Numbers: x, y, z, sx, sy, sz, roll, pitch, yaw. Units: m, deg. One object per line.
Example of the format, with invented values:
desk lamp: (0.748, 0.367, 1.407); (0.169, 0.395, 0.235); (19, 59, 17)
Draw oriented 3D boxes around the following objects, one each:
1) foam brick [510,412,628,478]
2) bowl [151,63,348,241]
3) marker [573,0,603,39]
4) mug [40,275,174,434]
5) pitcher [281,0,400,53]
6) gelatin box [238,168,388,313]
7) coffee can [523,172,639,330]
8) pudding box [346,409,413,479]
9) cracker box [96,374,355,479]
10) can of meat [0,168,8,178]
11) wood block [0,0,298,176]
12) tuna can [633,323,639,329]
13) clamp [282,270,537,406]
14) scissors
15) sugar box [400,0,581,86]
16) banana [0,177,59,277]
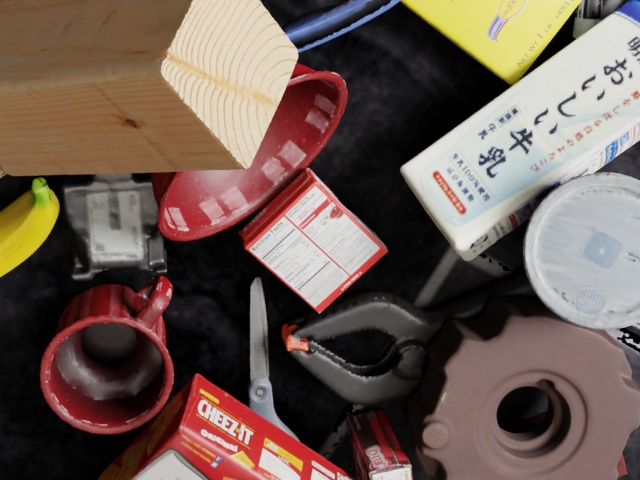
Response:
foam brick: (0.206, 0.175, 0.888); (0.078, 0.051, 0.053); (-20, 112, 0)
bowl: (-0.060, -0.072, 0.729); (0.162, 0.162, 0.055); (-43, 73, 8)
marker: (0.197, -0.206, 0.767); (0.020, 0.020, 0.121); (-2, 109, -8)
mug: (-0.148, 0.073, 0.784); (0.093, 0.081, 0.117); (33, 102, -17)
pitcher: (0.012, -0.226, 0.642); (0.243, 0.145, 0.149); (-19, 141, 15)
gelatin box: (-0.005, 0.001, 0.802); (0.073, 0.030, 0.089); (-43, 118, 8)
coffee can: (0.204, 0.009, 0.759); (0.103, 0.140, 0.103); (0, 88, 18)
pudding box: (0.051, 0.206, 0.856); (0.039, 0.090, 0.113); (-11, 111, -5)
cracker box: (-0.094, 0.225, 0.823); (0.164, 0.072, 0.214); (35, 119, -14)
can of meat: (-0.262, -0.073, 0.730); (0.102, 0.057, 0.084); (-23, 114, 1)
wood block: (-0.131, -0.100, 0.649); (0.090, 0.206, 0.090); (49, 53, -44)
tuna can: (0.267, 0.027, 0.853); (0.086, 0.034, 0.086); (-3, 110, -7)
clamp: (0.076, 0.081, 0.843); (0.209, 0.036, 0.165); (16, 103, -14)
scissors: (-0.065, 0.132, 0.853); (0.096, 0.016, 0.202); (-17, 111, -2)
sugar box: (0.093, -0.196, 0.741); (0.176, 0.048, 0.093); (32, 103, -18)
banana: (-0.254, 0.011, 0.759); (0.198, 0.037, 0.069); (-32, 152, 14)
